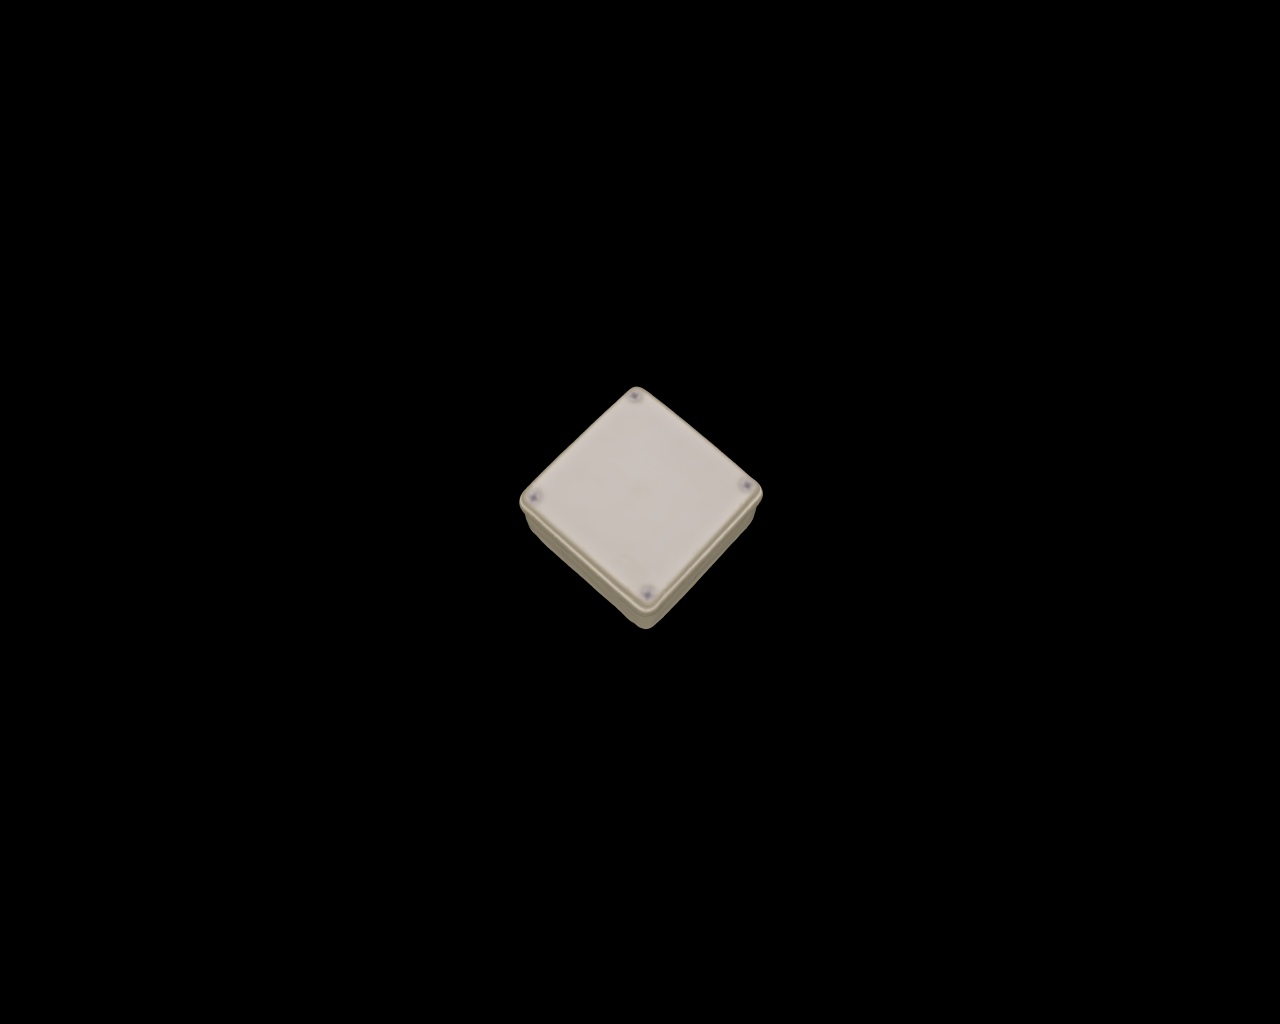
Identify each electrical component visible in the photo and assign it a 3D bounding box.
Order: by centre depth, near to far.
[{"bbox_3d":[0.001,-0.003,0.650,0.109,0.109,0.056,41,-15,14],"label":"electrical component"}]
